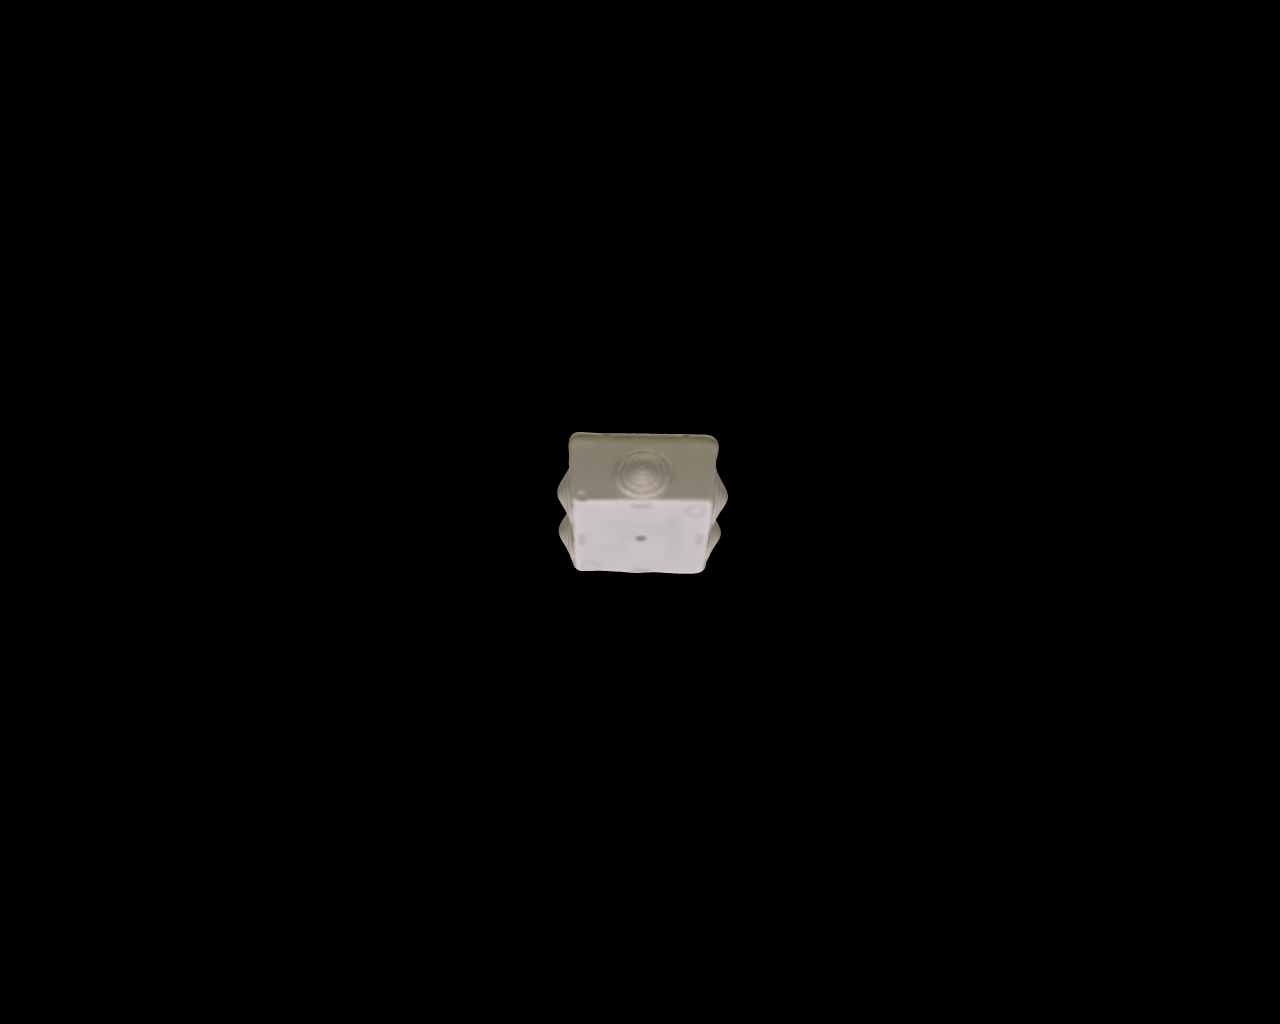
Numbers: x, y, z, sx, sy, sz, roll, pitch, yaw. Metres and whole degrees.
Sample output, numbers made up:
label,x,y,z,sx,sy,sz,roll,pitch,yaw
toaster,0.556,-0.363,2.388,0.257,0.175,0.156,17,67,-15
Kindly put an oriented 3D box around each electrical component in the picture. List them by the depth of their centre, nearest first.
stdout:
label,x,y,z,sx,sy,sz,roll,pitch,yaw
electrical component,0.001,-0.003,0.650,0.100,0.048,0.099,1,-34,-2
